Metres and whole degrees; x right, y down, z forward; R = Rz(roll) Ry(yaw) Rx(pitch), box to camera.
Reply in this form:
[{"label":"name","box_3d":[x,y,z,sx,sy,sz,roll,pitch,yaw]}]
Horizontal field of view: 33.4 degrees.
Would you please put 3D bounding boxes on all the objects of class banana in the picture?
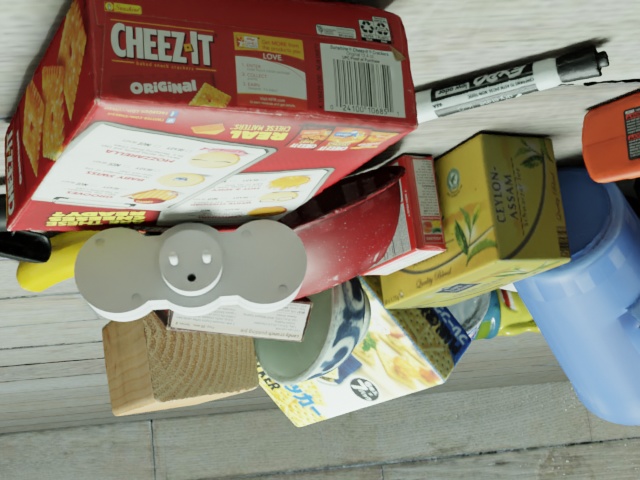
[{"label":"banana","box_3d":[-0.215,0.018,0.922,0.198,0.037,0.069,-17,162,39]}]

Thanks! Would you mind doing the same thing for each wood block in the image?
[{"label":"wood block","box_3d":[-0.131,0.103,0.955,0.090,0.090,0.206,-5,170,-22]}]

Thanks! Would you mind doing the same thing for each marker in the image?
[{"label":"marker","box_3d":[0.112,-0.093,0.638,0.121,0.020,0.020,-12,165,25]}]

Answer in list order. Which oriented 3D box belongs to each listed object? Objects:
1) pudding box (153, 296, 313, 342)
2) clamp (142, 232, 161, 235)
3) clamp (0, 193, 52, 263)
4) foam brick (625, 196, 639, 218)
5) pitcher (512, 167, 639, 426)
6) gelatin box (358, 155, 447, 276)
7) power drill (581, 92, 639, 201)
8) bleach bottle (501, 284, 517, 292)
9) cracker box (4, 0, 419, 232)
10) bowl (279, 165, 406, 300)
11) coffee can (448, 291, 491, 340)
[{"label":"pudding box","box_3d":[-0.074,0.042,0.814,0.113,0.039,0.090,6,-167,-27]},{"label":"clamp","box_3d":[-0.101,-0.004,0.862,0.171,0.039,0.120,11,142,-46]},{"label":"clamp","box_3d":[-0.276,-0.010,0.778,0.209,0.036,0.165,1,166,-20]},{"label":"foam brick","box_3d":[0.280,-0.007,0.999,0.053,0.051,0.078,-17,162,37]},{"label":"pitcher","box_3d":[0.246,0.053,0.901,0.149,0.145,0.242,-10,142,30]},{"label":"gelatin box","box_3d":[0.058,-0.017,0.817,0.030,0.073,0.089,0,165,-27]},{"label":"power drill","box_3d":[0.271,-0.063,0.761,0.187,0.057,0.185,4,165,-42]},{"label":"bleach bottle","box_3d":[0.261,0.038,1.162,0.250,0.068,0.103,9,160,-40]},{"label":"cracker box","box_3d":[-0.072,-0.062,0.582,0.164,0.072,0.214,1,166,-26]},{"label":"bowl","box_3d":[-0.005,0.001,0.763,0.162,0.055,0.162,-22,-171,3]},{"label":"coffee can","box_3d":[0.123,0.065,1.119,0.103,0.103,0.140,-7,167,4]}]
